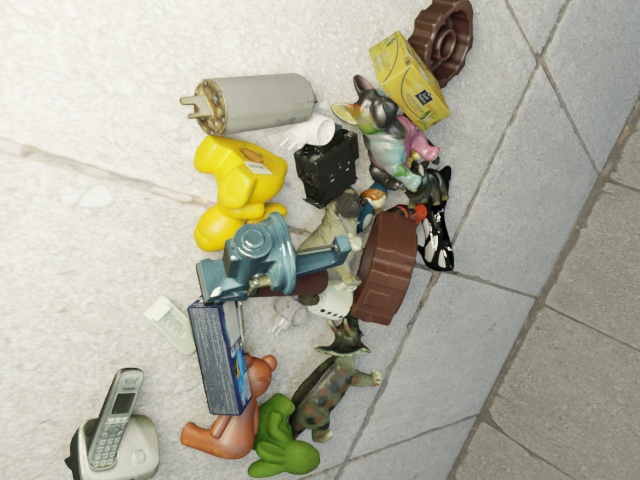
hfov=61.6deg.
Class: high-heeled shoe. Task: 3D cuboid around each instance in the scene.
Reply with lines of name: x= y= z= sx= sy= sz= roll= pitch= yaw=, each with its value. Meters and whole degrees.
high-heeled shoe: x=0.307 y=-0.050 z=1.319 sx=0.086 sy=0.145 sz=0.248 roll=7 pitch=109 yaw=-55

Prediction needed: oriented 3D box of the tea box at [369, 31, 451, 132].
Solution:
tea box: x=0.167 y=-0.287 z=0.987 sx=0.068 sy=0.098 sz=0.169 roll=-27 pitch=145 yaw=25

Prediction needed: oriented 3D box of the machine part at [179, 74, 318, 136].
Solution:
machine part: x=-0.090 y=-0.195 z=0.767 sx=0.243 sy=0.079 sz=0.079 roll=-20 pitch=128 yaw=-45

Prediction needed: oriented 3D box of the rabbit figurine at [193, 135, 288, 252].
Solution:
rabbit figurine: x=-0.129 y=-0.059 z=0.809 sx=0.162 sy=0.122 sz=0.173 roll=-12 pitch=137 yaw=-59

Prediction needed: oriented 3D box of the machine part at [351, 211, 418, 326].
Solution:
machine part: x=0.133 y=0.059 z=1.110 sx=0.201 sy=0.087 sz=0.200 roll=-79 pitch=-176 yaw=-53

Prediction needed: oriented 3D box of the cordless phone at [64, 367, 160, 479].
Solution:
cordless phone: x=-0.297 y=0.280 z=0.832 sx=0.146 sy=0.089 sz=0.184 roll=21 pitch=92 yaw=-55

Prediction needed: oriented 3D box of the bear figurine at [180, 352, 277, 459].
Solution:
bear figurine: x=-0.165 y=0.300 z=1.009 sx=0.120 sy=0.132 sz=0.195 roll=16 pitch=82 yaw=-56

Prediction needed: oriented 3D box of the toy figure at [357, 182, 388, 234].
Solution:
toy figure: x=0.095 y=-0.068 z=1.114 sx=0.154 sy=0.058 sz=0.064 roll=-47 pitch=-173 yaw=-20

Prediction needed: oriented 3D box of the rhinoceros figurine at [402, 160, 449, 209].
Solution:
rhinoceros figurine: x=0.232 y=-0.128 z=1.208 sx=0.190 sy=0.073 sz=0.112 roll=-9 pitch=95 yaw=-59

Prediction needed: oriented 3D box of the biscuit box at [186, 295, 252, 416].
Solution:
biscuit box: x=-0.164 y=0.191 z=0.890 sx=0.059 sy=0.063 sz=0.202 roll=-53 pitch=138 yaw=-69

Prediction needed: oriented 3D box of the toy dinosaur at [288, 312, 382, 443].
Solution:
toy dinosaur: x=0.004 y=0.351 z=1.243 sx=0.192 sy=0.131 sz=0.404 roll=38 pitch=87 yaw=-43

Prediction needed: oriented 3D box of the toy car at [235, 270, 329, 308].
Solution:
toy car: x=-0.086 y=0.068 z=0.916 sx=0.202 sy=0.053 sz=0.089 roll=-2 pitch=117 yaw=-8

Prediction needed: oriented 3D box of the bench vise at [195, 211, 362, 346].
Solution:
bench vise: x=-0.056 y=0.036 z=0.795 sx=0.241 sy=0.129 sz=0.223 roll=-11 pitch=147 yaw=-18

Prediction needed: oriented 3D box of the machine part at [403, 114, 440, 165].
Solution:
machine part: x=0.213 y=-0.216 z=1.154 sx=0.039 sy=0.084 sz=0.138 roll=-35 pitch=137 yaw=18

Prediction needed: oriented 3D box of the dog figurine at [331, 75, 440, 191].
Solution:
dog figurine: x=0.110 y=-0.200 z=1.009 sx=0.219 sy=0.192 sz=0.108 roll=42 pitch=80 yaw=-20

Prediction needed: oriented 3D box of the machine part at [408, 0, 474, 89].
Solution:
machine part: x=0.241 y=-0.392 z=1.075 sx=0.179 sy=0.056 sz=0.179 roll=-31 pitch=137 yaw=-35

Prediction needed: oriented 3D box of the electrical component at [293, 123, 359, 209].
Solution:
electrical component: x=0.014 y=-0.140 z=0.958 sx=0.115 sy=0.058 sz=0.134 roll=-42 pitch=142 yaw=-29

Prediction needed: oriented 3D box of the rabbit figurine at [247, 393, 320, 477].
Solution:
rabbit figurine: x=-0.081 y=0.424 z=1.126 sx=0.159 sy=0.170 sz=0.121 roll=-10 pitch=120 yaw=-49

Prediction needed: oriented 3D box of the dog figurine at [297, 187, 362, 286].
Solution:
dog figurine: x=0.000 y=-0.003 z=1.028 sx=0.121 sy=0.172 sz=0.190 roll=130 pitch=-46 yaw=-78
